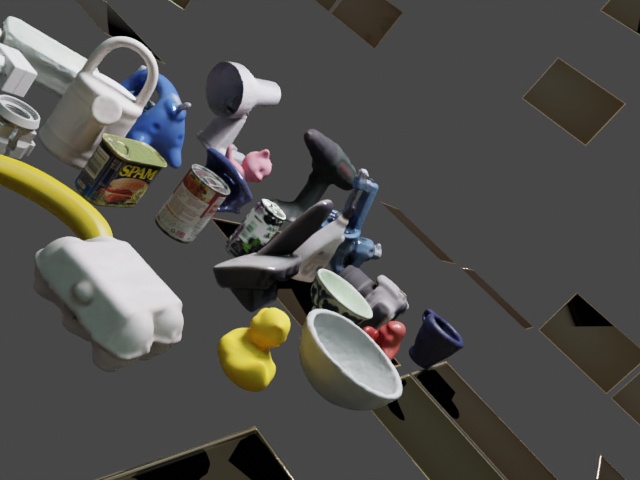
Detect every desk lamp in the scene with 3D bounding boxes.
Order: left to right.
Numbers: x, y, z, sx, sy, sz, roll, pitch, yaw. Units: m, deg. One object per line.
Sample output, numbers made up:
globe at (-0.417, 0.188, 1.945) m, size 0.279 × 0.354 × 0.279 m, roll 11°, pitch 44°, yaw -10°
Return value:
desk lamp at (-0.195, -0.296, 1.335) m, size 0.117 × 0.213 × 0.204 m, roll 46°, pitch 16°, yaw 21°

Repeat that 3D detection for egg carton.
egg carton at (-0.208, 0.058, 0.567) m, size 0.150 × 0.069 × 0.107 m, roll 44°, pitch 15°, yaw 13°

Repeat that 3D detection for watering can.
watering can at (-0.304, -0.196, 0.817) m, size 0.101 × 0.194 × 0.172 m, roll 23°, pitch 23°, yaw -49°

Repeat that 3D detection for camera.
camera at (0.100, 0.107, 1.118) m, size 0.136 × 0.100 × 0.143 m, roll 44°, pitch 15°, yaw 14°

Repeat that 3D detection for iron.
iron at (-0.316, -0.245, 1.034) m, size 0.119 × 0.141 × 0.257 m, roll 21°, pitch 24°, yaw -51°

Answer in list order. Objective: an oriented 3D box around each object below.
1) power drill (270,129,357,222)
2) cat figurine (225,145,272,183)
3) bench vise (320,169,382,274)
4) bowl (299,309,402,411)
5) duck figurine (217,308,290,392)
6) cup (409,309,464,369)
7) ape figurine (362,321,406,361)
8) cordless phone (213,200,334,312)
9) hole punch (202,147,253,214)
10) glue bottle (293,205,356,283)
power drill at (-0.015, -0.136, 1.325) m, size 0.075 × 0.208 × 0.230 m, roll 49°, pitch 17°, yaw 32°
cat figurine at (-0.158, -0.155, 1.208) m, size 0.128 × 0.117 × 0.067 m, roll 27°, pitch 20°, yaw -41°
bench vise at (0.062, -0.040, 1.215) m, size 0.208 × 0.219 × 0.121 m, roll 24°, pitch 22°, yaw -48°
bowl at (0.029, 0.178, 0.793) m, size 0.168 × 0.074 × 0.167 m, roll 37°, pitch 15°, yaw -12°
duck figurine at (-0.070, 0.123, 0.686) m, size 0.078 × 0.086 × 0.104 m, roll 35°, pitch 16°, yaw -20°
cup at (0.218, 0.201, 1.149) m, size 0.092 × 0.095 × 0.117 m, roll 30°, pitch 18°, yaw -35°
ape figurine at (0.106, 0.172, 0.963) m, size 0.076 × 0.092 × 0.077 m, roll 32°, pitch 17°, yaw -27°
cordless phone at (-0.060, 0.007, 0.850) m, size 0.094 × 0.185 × 0.148 m, roll 41°, pitch 15°, yaw 5°
hole punch at (-0.180, -0.113, 1.084) m, size 0.108 × 0.091 × 0.101 m, roll 44°, pitch 15°, yaw 15°
glue bottle at (0.010, 0.004, 1.053) m, size 0.078 × 0.173 × 0.037 m, roll 19°, pitch 26°, yaw -54°
